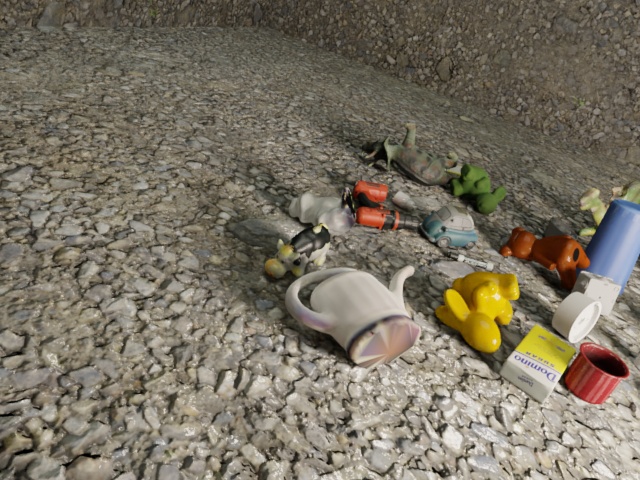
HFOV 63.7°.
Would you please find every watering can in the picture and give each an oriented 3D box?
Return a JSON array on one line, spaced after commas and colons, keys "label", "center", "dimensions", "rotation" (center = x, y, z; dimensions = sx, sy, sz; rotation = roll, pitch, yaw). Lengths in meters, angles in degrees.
[{"label": "watering can", "center": [0.105, 0.122, 0.969], "dimensions": [0.349, 0.102, 0.228], "rotation": [-5, 37, -34]}]

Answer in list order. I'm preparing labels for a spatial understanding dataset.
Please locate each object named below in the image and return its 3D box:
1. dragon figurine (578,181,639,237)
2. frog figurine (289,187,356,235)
[{"label": "dragon figurine", "center": [1.013, -0.071, 1.684], "dimensions": [0.410, 0.238, 0.124], "rotation": [11, 23, -9]}, {"label": "frog figurine", "center": [0.004, -0.064, 1.275], "dimensions": [0.159, 0.120, 0.141], "rotation": [-16, 35, 13]}]
